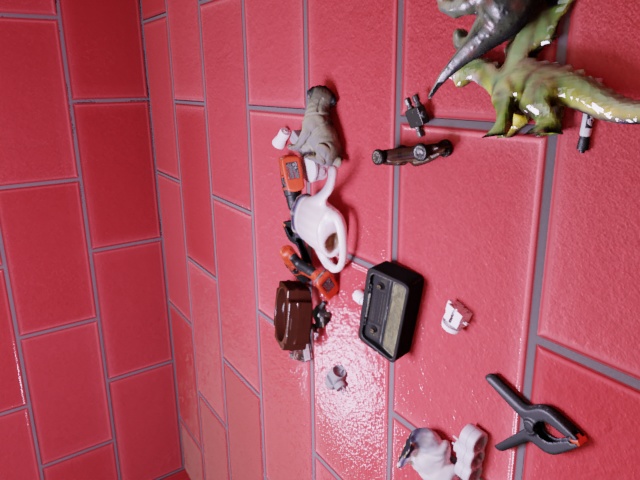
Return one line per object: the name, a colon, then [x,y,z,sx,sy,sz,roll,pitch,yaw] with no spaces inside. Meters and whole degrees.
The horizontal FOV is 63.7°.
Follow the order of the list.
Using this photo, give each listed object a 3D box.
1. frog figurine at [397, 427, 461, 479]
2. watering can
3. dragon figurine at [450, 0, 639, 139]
frog figurine: [0.280,0.535,1.243,0.160,0.125,0.135,25,118,9]
watering can: [0.004,-0.073,1.451,0.227,0.105,0.341,32,135,48]
dragon figurine: [0.366,-0.289,0.853,0.411,0.122,0.242,7,96,56]
